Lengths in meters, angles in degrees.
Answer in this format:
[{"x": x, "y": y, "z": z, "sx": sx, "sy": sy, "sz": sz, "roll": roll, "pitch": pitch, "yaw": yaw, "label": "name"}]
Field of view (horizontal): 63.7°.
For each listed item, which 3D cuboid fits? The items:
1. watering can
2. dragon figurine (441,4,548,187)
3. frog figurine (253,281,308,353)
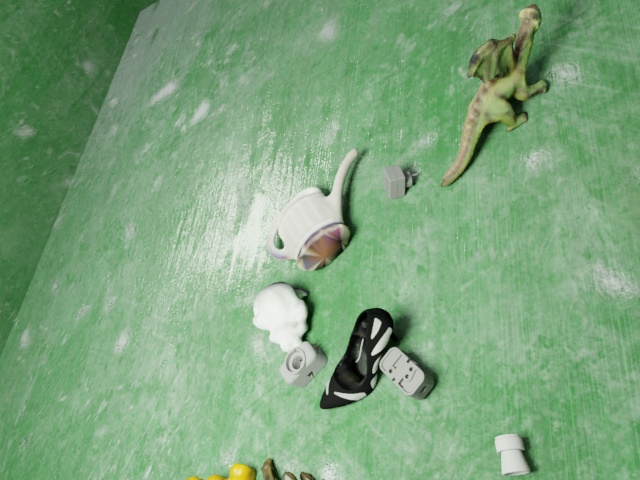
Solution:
[{"x": 0.004, "y": -0.065, "z": 1.290, "sx": 0.346, "sy": 0.102, "sz": 0.229, "roll": -43, "pitch": 46, "yaw": 9, "label": "watering can"}, {"x": 0.353, "y": -0.319, "z": 1.088, "sx": 0.124, "sy": 0.239, "sz": 0.412, "roll": 33, "pitch": 84, "yaw": 40, "label": "dragon figurine"}, {"x": -0.093, "y": 0.184, "z": 1.206, "sx": 0.137, "sy": 0.120, "sz": 0.163, "roll": -11, "pitch": 44, "yaw": 11, "label": "frog figurine"}]
